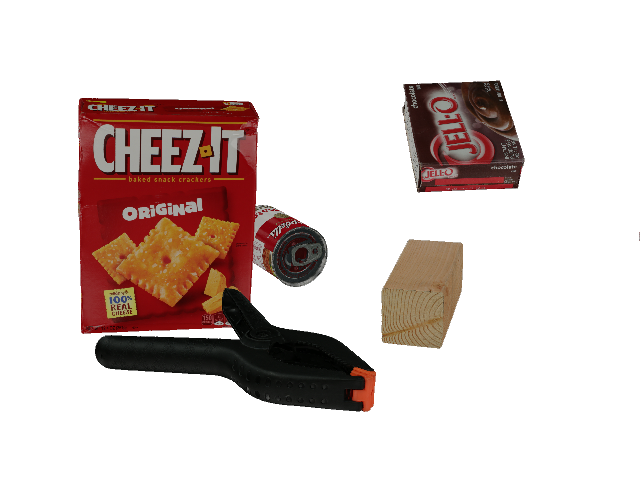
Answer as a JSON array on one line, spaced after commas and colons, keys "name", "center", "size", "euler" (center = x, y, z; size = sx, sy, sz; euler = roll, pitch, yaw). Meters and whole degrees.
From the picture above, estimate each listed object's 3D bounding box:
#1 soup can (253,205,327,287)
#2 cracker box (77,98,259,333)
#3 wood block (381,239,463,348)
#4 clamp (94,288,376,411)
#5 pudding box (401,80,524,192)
[{"name": "soup can", "center": [-0.046, 0.004, 1.192], "size": [0.068, 0.068, 0.102], "euler": [0, 16, -30]}, {"name": "cracker box", "center": [-0.145, -0.022, 1.007], "size": [0.164, 0.214, 0.072], "euler": [0, 20, -13]}, {"name": "wood block", "center": [0.158, 0.077, 1.619], "size": [0.091, 0.090, 0.206], "euler": [4, 21, 14]}, {"name": "clamp", "center": [-0.045, 0.085, 0.831], "size": [0.210, 0.036, 0.164], "euler": [12, 20, 26]}, {"name": "pudding box", "center": [0.122, -0.093, 0.939], "size": [0.090, 0.039, 0.113], "euler": [-2, 44, -4]}]
